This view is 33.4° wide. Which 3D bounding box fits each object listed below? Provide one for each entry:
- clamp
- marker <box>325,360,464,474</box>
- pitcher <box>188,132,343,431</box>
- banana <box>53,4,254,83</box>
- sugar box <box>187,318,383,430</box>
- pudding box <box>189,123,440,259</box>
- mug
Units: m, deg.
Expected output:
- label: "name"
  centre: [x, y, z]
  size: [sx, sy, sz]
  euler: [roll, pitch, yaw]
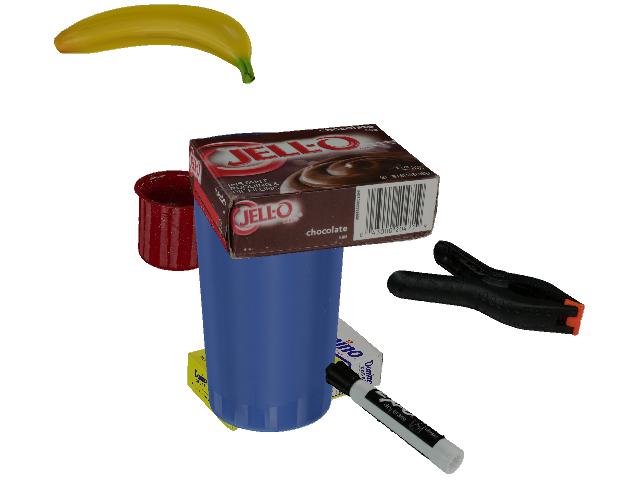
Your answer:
- label: "clamp"
  centre: [0.157, 0.042, 0.977]
  size: [0.171, 0.039, 0.120]
  euler: [17, 30, 15]
- label: "marker"
  centre: [0.048, 0.119, 0.737]
  size: [0.121, 0.020, 0.020]
  euler: [34, 21, 35]
- label: "pitcher"
  centre: [-0.038, 0.030, 0.914]
  size: [0.149, 0.243, 0.145]
  euler: [-6, 18, -21]
- label: "banana"
  centre: [-0.142, -0.186, 0.964]
  size: [0.198, 0.037, 0.069]
  euler: [10, 46, 16]
- label: "sugar box"
  centre: [-0.035, 0.128, 1.069]
  size: [0.175, 0.048, 0.093]
  euler: [-15, 32, -30]
- label: "pudding box"
  centre: [-0.006, -0.029, 0.566]
  size: [0.113, 0.039, 0.090]
  euler: [-5, 26, -19]
- label: "mug"
  centre: [-0.158, -0.026, 1.156]
  size: [0.093, 0.081, 0.117]
  euler: [-4, 29, -19]
